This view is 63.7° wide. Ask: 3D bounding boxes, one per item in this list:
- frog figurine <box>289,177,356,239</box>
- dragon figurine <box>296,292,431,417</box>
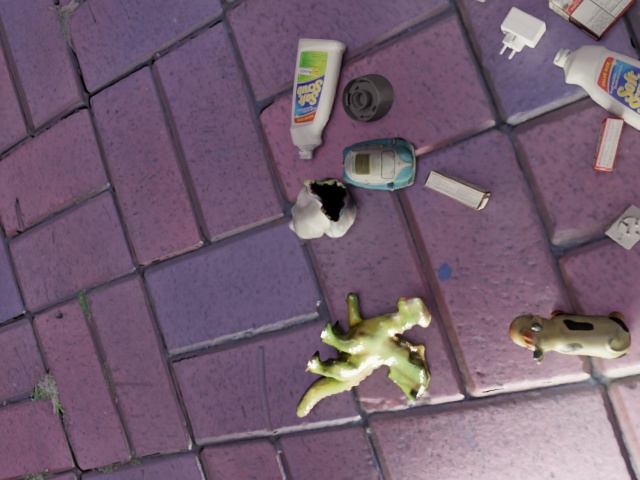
[{"bbox_3d":[0.003,-0.057,1.125,0.138,0.125,0.156,39,147,8],"label":"frog figurine"},{"bbox_3d":[0.110,0.269,1.096,0.244,0.124,0.403,25,114,12],"label":"dragon figurine"}]
